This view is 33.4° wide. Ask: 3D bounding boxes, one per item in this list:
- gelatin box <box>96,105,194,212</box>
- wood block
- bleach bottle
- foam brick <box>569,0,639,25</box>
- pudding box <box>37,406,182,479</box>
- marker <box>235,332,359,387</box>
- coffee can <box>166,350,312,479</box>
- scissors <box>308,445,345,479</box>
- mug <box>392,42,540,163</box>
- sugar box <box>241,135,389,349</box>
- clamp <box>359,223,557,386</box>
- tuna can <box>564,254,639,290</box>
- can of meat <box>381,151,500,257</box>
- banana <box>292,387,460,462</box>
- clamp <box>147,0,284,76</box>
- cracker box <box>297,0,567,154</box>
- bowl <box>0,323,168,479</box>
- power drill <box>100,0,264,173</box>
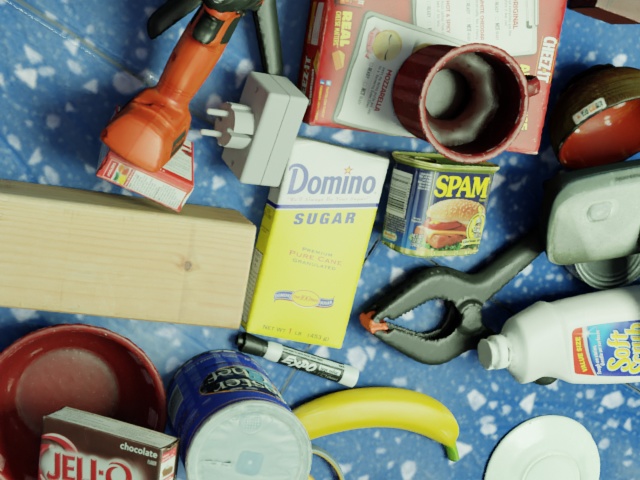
[{"bbox_3d":[-0.141,-0.067,0.869,0.073,0.089,0.030,25,114,-20],"label":"gelatin box"},{"bbox_3d":[-0.167,0.012,0.880,0.205,0.090,0.091,8,99,-17],"label":"wood block"},{"bbox_3d":[0.264,0.097,1.009,0.250,0.068,0.103,-7,118,-20],"label":"bleach bottle"},{"bbox_3d":[0.269,-0.240,0.965,0.053,0.051,0.078,15,97,-17],"label":"foam brick"},{"bbox_3d":[-0.172,0.191,0.857,0.114,0.039,0.090,10,102,17],"label":"pudding box"},{"bbox_3d":[-0.021,0.109,0.978,0.121,0.020,0.020,20,96,-19],"label":"marker"},{"bbox_3d":[-0.073,0.163,0.911,0.102,0.140,0.103,-3,103,-15],"label":"coffee can"},{"bbox_3d":[0.012,0.288,1.028,0.096,0.016,0.201,-29,108,-6],"label":"scissors"},{"bbox_3d":[0.119,-0.117,0.859,0.117,0.082,0.093,-16,108,-12],"label":"mug"},{"bbox_3d":[-0.006,0.001,0.945,0.093,0.048,0.176,11,100,-17],"label":"sugar box"},{"bbox_3d":[0.141,0.058,1.003,0.209,0.036,0.164,2,100,-19],"label":"clamp"},{"bbox_3d":[0.275,0.003,1.029,0.086,0.034,0.086,-3,103,-15],"label":"tuna can"},{"bbox_3d":[0.105,-0.032,0.951,0.101,0.058,0.084,-1,106,-40],"label":"can of meat"},{"bbox_3d":[0.053,0.170,1.002,0.197,0.037,0.070,10,98,-17],"label":"banana"},{"bbox_3d":[-0.054,-0.216,0.889,0.120,0.039,0.171,27,100,-26],"label":"clamp"},{"bbox_3d":[0.094,-0.169,0.923,0.213,0.072,0.164,5,102,-18],"label":"cracker box"},{"bbox_3d":[-0.214,0.142,0.913,0.162,0.055,0.162,-3,103,-15],"label":"bowl"},{"bbox_3d":[-0.092,-0.143,0.799,0.057,0.184,0.188,34,110,-6],"label":"power drill"}]
